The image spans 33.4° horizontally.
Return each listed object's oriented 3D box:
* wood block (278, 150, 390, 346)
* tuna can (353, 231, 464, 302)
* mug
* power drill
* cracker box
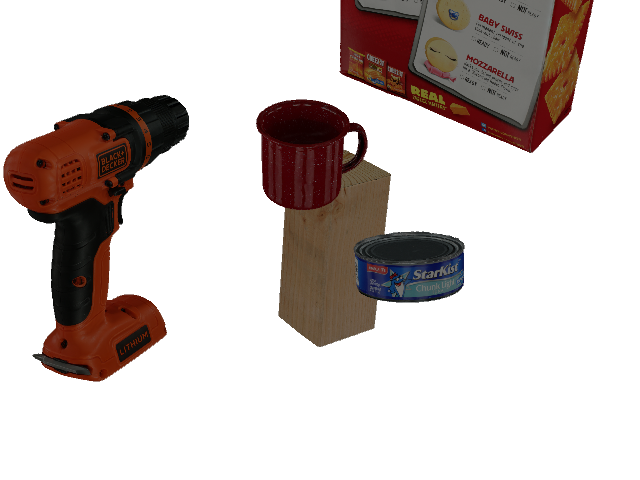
[{"bbox_3d":[0.014,0.009,1.273,0.090,0.206,0.090,-15,33,-34],"label":"wood block"},{"bbox_3d":[0.069,0.020,0.829,0.086,0.034,0.086,-3,15,1],"label":"tuna can"},{"bbox_3d":[-0.007,-0.087,1.082,0.117,0.081,0.093,-14,39,-20],"label":"mug"},{"bbox_3d":[-0.154,-0.006,0.787,0.057,0.188,0.184,11,24,26],"label":"power drill"},{"bbox_3d":[0.098,-0.184,0.707,0.164,0.214,0.072,27,50,26],"label":"cracker box"}]
